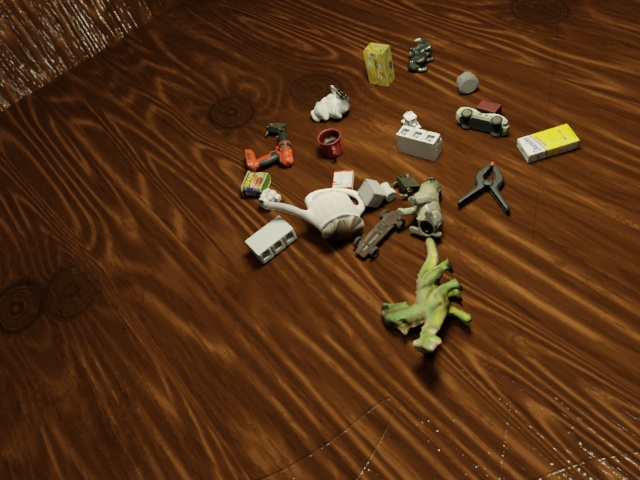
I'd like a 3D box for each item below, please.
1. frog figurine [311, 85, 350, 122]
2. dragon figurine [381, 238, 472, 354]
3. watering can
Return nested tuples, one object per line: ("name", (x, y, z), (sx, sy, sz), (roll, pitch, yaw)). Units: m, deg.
("frog figurine", (0.046, -0.546, 2.143), (0.122, 0.157, 0.140), (10, 34, -52))
("dragon figurine", (0.286, 0.164, 1.491), (0.242, 0.120, 0.419), (-23, 35, 6))
("watering can", (0.005, -0.088, 1.744), (0.349, 0.101, 0.229), (-12, 45, -18))
